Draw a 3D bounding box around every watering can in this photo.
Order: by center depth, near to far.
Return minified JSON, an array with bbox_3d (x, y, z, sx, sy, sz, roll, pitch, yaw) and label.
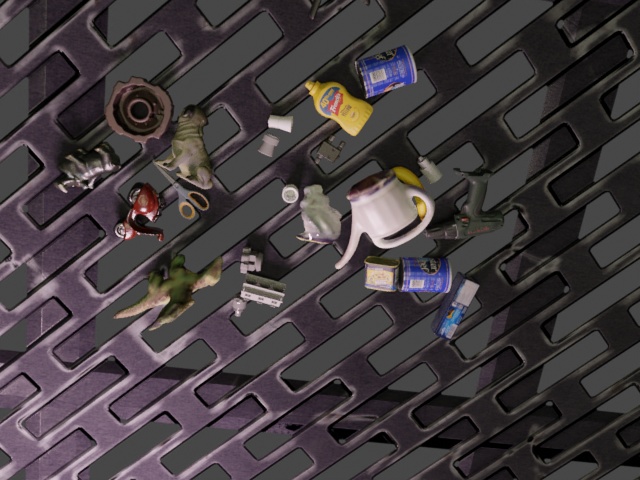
[{"bbox_3d":[0.150,-0.064,1.468,0.345,0.106,0.222,-29,105,14],"label":"watering can"}]

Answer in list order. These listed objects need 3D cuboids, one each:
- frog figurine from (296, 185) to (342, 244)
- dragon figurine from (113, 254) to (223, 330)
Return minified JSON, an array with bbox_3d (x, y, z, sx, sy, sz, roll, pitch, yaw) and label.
[{"bbox_3d":[0.004,-0.073,1.452,0.137,0.123,0.159,5,97,-38],"label":"frog figurine"},{"bbox_3d":[-0.428,0.162,1.428,0.409,0.246,0.121,-34,109,4],"label":"dragon figurine"}]
